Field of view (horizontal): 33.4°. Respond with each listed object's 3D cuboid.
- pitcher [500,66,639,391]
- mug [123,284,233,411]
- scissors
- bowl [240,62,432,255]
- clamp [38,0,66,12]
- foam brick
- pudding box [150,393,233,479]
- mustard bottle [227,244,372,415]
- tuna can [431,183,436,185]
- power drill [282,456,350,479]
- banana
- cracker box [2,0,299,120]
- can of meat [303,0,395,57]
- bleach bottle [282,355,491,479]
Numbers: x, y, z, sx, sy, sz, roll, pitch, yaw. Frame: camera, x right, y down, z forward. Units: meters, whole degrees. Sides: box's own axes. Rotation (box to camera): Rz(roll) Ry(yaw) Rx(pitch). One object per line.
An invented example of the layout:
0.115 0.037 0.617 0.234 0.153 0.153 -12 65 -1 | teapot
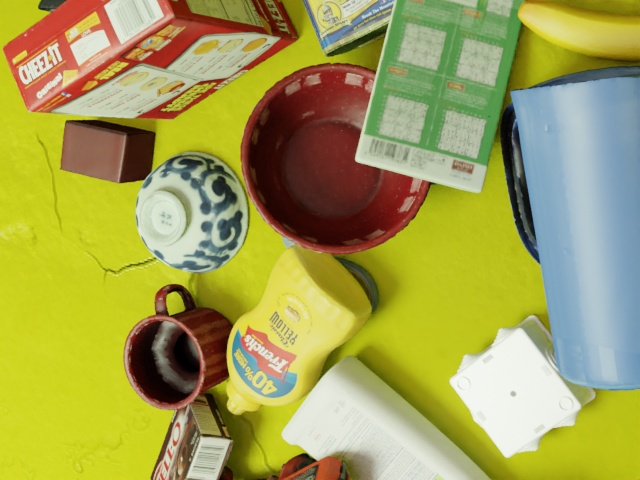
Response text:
0.223 -0.013 0.842 0.145 0.149 0.243 -6 98 11 | pitcher
-0.134 0.100 1.045 0.093 0.081 0.117 -14 91 27 | mug
-0.007 0.001 1.006 0.096 0.016 0.202 -17 90 29 | scissors
0.013 -0.066 0.907 0.162 0.055 0.162 0 84 -4 | bowl
-0.200 -0.213 1.060 0.172 0.039 0.120 -18 90 27 | clamp
-0.213 -0.090 1.076 0.078 0.052 0.051 14 102 25 | foam brick
-0.129 0.219 1.058 0.113 0.039 0.090 -67 27 15 | pudding box
-0.036 0.099 0.998 0.096 0.058 0.192 46 123 17 | mustard bottle
0.100 -0.092 0.933 0.086 0.033 0.086 4 98 25 | tuna can
0.006 0.301 0.951 0.184 0.057 0.187 -31 99 10 | power drill
0.257 -0.172 0.838 0.198 0.037 0.069 -4 117 30 | banana
-0.143 -0.174 0.940 0.164 0.213 0.072 -27 83 26 | cracker box
0.034 -0.218 0.936 0.102 0.057 0.084 -22 89 26 | can of meat
0.089 0.221 0.965 0.251 0.068 0.103 41 119 12 | bleach bottle
